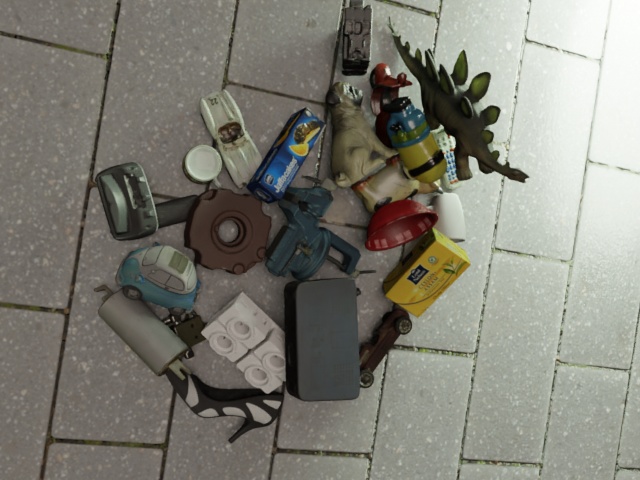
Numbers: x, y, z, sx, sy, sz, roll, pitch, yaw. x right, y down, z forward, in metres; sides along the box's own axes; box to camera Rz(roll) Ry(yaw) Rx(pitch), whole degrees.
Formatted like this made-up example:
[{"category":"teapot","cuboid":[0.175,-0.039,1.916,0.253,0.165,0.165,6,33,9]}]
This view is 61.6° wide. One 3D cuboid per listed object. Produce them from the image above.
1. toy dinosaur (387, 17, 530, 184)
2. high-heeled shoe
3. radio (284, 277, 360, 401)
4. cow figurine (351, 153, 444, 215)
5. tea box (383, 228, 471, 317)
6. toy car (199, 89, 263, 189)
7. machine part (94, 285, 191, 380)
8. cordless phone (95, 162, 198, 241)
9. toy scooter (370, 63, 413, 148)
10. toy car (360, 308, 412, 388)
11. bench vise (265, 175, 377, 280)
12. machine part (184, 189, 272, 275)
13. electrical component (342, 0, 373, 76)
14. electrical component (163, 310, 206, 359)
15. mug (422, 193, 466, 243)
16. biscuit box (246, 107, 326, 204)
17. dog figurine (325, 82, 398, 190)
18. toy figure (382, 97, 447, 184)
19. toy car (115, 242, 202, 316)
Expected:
[{"category":"toy dinosaur","cuboid":[0.260,-0.281,1.090,0.105,0.198,0.472,-24,56,-19]},{"category":"high-heeled shoe","cuboid":[-0.189,0.294,1.078,0.145,0.086,0.248,-43,104,-14]},{"category":"radio","cuboid":[0.002,0.187,1.023,0.131,0.073,0.229,0,83,-24]},{"category":"cow figurine","cuboid":[0.179,-0.121,1.155,0.195,0.085,0.127,-36,102,-7]},{"category":"tea box","cuboid":[0.224,0.070,1.143,0.098,0.068,0.169,32,114,-12]},{"category":"toy car","cuboid":[-0.175,-0.200,1.077,0.073,0.056,0.201,-27,97,-13]},{"category":"machine part","cuboid":[-0.333,0.171,1.014,0.243,0.079,0.079,43,81,8]},{"category":"cordless phone","cuboid":[-0.325,-0.085,1.042,0.184,0.089,0.146,-17,95,-24]},{"category":"toy scooter","cuboid":[0.155,-0.283,1.119,0.075,0.135,0.183,-14,96,-15]},{"category":"toy car","cuboid":[0.120,0.230,1.147,0.053,0.089,0.202,40,83,-14]},{"category":"bench vise","cuboid":[0.003,-0.002,1.099,0.240,0.129,0.223,33,76,-30]},{"category":"machine part","cuboid":[-0.181,-0.017,1.067,0.179,0.056,0.179,-2,94,-24]},{"category":"electrical component","cuboid":[0.075,-0.415,1.102,0.058,0.115,0.134,2,91,-2]},{"category":"electrical component","cuboid":[-0.273,0.184,1.071,0.078,0.045,0.102,-32,103,-40]},{"category":"mug","cuboid":[0.266,-0.049,1.187,0.110,0.081,0.107,4,80,-6]},{"category":"biscuit box","cuboid":[-0.067,-0.168,1.072,0.059,0.063,0.202,39,65,-25]},{"category":"dog figurine","cuboid":[0.047,-0.214,1.092,0.190,0.121,0.172,54,40,-7]},{"category":"toy figure","cuboid":[0.187,-0.192,1.056,0.082,0.089,0.180,-31,116,-9]},{"category":"toy car","cuboid":[-0.292,0.066,1.015,0.161,0.103,0.109,31,40,-16]}]
